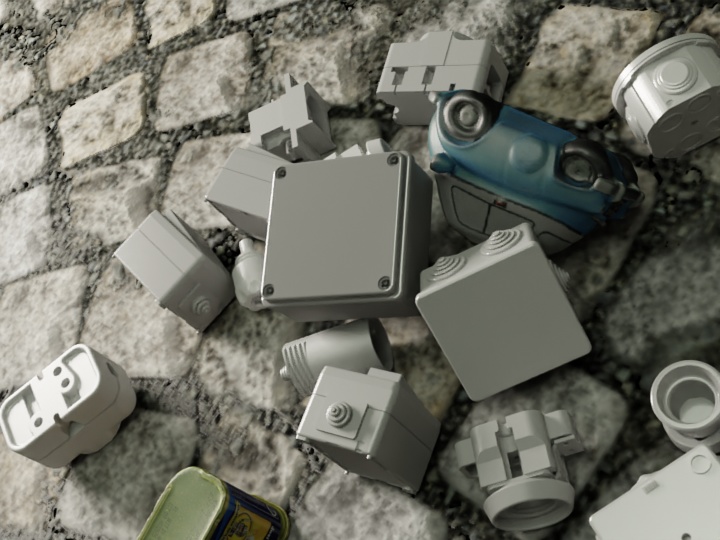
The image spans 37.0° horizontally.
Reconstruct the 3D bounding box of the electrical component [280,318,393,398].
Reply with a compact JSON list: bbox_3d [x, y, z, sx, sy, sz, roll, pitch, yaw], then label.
[{"bbox_3d":[-0.021,0.065,0.791,0.081,0.043,0.043,-20,56,17],"label":"electrical component"}]

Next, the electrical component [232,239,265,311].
[{"bbox_3d":[-0.086,0.001,0.867,0.035,0.035,0.061,-27,52,12],"label":"electrical component"}]

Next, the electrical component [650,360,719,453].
[{"bbox_3d":[0.205,0.085,0.655,0.045,0.055,0.045,-13,59,21],"label":"electrical component"}]

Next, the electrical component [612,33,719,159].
[{"bbox_3d":[0.221,-0.120,0.746,0.080,0.080,0.051,-28,60,11],"label":"electrical component"}]

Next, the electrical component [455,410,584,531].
[{"bbox_3d":[0.104,0.129,0.683,0.078,0.058,0.057,-21,53,17],"label":"electrical component"}]

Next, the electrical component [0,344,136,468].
[{"bbox_3d":[-0.232,0.112,0.865,0.095,0.059,0.053,-38,53,4],"label":"electrical component"}]

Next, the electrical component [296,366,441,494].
[{"bbox_3d":[0.006,0.102,0.723,0.062,0.096,0.061,10,68,32],"label":"electrical component"}]

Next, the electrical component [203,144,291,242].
[{"bbox_3d":[-0.065,-0.056,0.870,0.096,0.061,0.061,19,73,34],"label":"electrical component"}]

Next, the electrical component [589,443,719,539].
[{"bbox_3d":[0.193,0.161,0.623,0.100,0.048,0.099,-35,52,5],"label":"electrical component"}]

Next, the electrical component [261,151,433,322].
[{"bbox_3d":[-0.008,-0.022,0.766,0.109,0.056,0.108,-4,71,25],"label":"electrical component"}]

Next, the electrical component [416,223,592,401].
[{"bbox_3d":[0.095,0.027,0.720,0.100,0.099,0.048,-26,20,13],"label":"electrical component"}]

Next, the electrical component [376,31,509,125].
[{"bbox_3d":[0.067,-0.153,0.862,0.089,0.050,0.055,4,67,29],"label":"electrical component"}]

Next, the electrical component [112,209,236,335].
[{"bbox_3d":[-0.143,0.002,0.879,0.061,0.061,0.096,-48,53,-4],"label":"electrical component"}]

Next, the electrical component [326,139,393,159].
[{"bbox_3d":[0.006,-0.066,0.842,0.057,0.058,0.078,-31,54,13],"label":"electrical component"}]

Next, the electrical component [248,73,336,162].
[{"bbox_3d":[-0.059,-0.120,0.916,0.064,0.042,0.081,-22,55,20],"label":"electrical component"}]
